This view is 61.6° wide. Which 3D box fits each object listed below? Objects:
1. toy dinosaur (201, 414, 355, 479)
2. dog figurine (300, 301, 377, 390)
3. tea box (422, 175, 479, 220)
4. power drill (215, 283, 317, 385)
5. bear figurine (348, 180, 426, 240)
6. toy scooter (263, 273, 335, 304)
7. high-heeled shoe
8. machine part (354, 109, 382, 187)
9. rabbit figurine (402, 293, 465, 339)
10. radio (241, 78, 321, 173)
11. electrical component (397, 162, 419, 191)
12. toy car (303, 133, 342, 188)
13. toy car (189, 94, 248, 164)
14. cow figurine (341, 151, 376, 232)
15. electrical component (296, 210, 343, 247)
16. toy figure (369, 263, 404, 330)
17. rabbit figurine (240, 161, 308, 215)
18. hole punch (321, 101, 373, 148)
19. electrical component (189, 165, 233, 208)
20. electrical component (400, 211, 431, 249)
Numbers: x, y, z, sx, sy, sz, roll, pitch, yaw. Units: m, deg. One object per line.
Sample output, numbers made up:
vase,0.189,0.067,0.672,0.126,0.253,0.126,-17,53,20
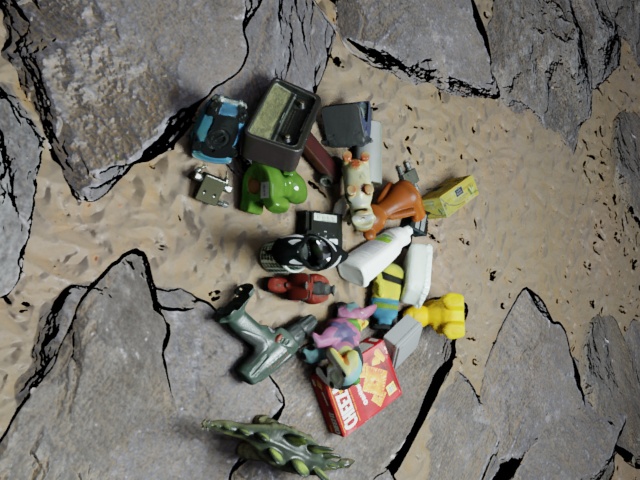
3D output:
toy dinosaur,-0.084,0.444,1.162,0.471,0.199,0.105,28,68,-33
dog figurine,0.074,0.243,1.314,0.219,0.192,0.108,-27,147,-38
tea box,0.383,-0.127,1.605,0.169,0.098,0.068,-34,107,-34
power drill,-0.129,0.196,1.229,0.232,0.086,0.207,-47,120,-26
bear figurine,0.181,-0.072,1.460,0.196,0.120,0.131,-39,155,-5
toy scooter,-0.031,0.112,1.265,0.184,0.135,0.075,10,79,-36
high-heeled shoe,-0.003,0.025,1.154,0.248,0.145,0.086,0,87,-36
machine part,0.128,-0.230,1.440,0.079,0.079,0.243,4,85,-36
rabbit figurine,0.319,0.206,1.511,0.162,0.173,0.121,-9,93,-80
radio,-0.084,-0.263,1.226,0.131,0.073,0.230,20,51,-3
electrical component,0.258,-0.179,1.565,0.063,0.021,0.094,-32,106,-33
toy car,-0.016,-0.220,1.352,0.202,0.053,0.089,46,52,-26
toy car,-0.224,-0.253,1.169,0.109,0.161,0.103,5,39,-28
cow figurine,0.095,-0.112,1.349,0.086,0.127,0.195,-6,71,-1
electrical component,-0.003,-0.004,1.342,0.115,0.058,0.134,7,82,-33
toy figure,0.178,0.151,1.442,0.089,0.082,0.180,5,80,-16
rabbit figurine,-0.101,-0.132,1.268,0.170,0.121,0.159,0,79,-54
hole punch,0.074,-0.299,1.382,0.092,0.142,0.115,-47,132,-57
electrical component,-0.241,-0.120,1.190,0.102,0.045,0.078,14,107,-32
electrical component,0.270,-0.036,1.547,0.074,0.048,0.119,27,69,-31
